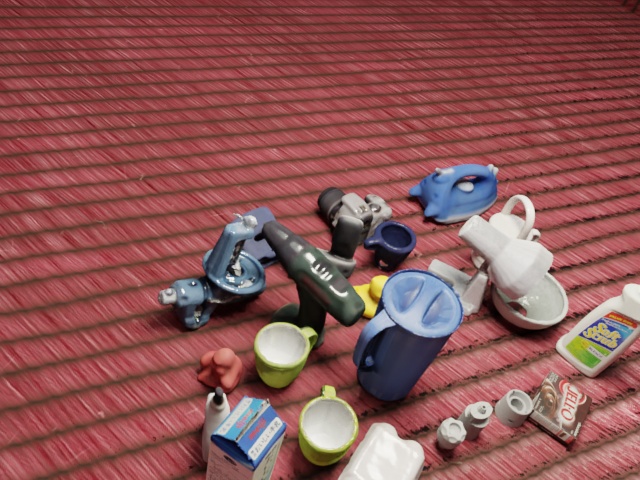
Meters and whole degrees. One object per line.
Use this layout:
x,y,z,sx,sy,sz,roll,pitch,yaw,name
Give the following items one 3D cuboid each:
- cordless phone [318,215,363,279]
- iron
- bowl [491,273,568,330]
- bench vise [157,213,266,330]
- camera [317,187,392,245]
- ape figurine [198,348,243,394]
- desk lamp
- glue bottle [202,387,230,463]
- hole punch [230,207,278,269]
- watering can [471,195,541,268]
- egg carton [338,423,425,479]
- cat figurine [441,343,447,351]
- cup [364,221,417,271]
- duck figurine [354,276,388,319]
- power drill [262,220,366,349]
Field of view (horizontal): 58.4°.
0.011,0.004,1.146,0.147,0.185,0.094,15,45,0,cordless phone
0.355,-0.135,1.401,0.259,0.141,0.118,-11,51,-24,iron
0.432,0.130,1.216,0.167,0.075,0.167,8,46,-8,bowl
-0.176,0.061,1.018,0.121,0.220,0.208,35,49,19,bench vise
0.070,-0.070,1.291,0.143,0.101,0.136,-24,57,-32,camera
-0.164,0.213,0.966,0.076,0.092,0.077,-10,51,-23,ape figurine
0.332,0.058,1.160,0.203,0.213,0.118,27,47,12,desk lamp
-0.156,0.267,0.860,0.037,0.173,0.078,0,47,-15,glue bottle
-0.125,-0.002,1.182,0.109,0.091,0.101,-31,61,-36,hole punch
0.409,-0.013,1.262,0.173,0.194,0.100,-18,54,-28,watering can
0.099,0.368,0.905,0.107,0.069,0.150,30,47,14,egg carton
0.204,0.144,1.111,0.127,0.118,0.067,20,45,4,cat figurine
0.140,0.023,1.226,0.118,0.095,0.091,-9,50,-22,cup
0.111,0.105,1.146,0.104,0.086,0.077,12,45,-3,duck figurine
-0.028,0.095,1.032,0.229,0.208,0.076,35,49,19,power drill
